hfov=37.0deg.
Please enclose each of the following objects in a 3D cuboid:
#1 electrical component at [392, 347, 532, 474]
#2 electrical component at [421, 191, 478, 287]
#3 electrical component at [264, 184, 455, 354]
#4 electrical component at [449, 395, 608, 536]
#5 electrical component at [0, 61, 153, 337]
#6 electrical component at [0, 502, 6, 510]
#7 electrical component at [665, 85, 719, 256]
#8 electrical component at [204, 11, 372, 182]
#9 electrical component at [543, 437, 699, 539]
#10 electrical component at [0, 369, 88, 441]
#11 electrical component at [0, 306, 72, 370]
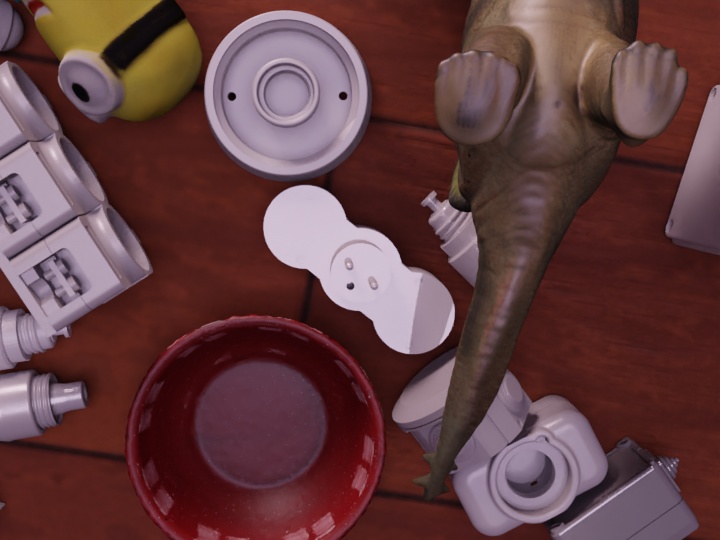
[{"bbox_3d":[0.065,0.085,0.679,0.080,0.080,0.051,-37,101,2],"label":"electrical component"},{"bbox_3d":[0.071,-0.019,0.688,0.078,0.040,0.040,44,93,-6],"label":"electrical component"},{"bbox_3d":[0.000,0.000,0.670,0.138,0.073,0.052,39,93,-5],"label":"electrical component"},{"bbox_3d":[0.107,0.127,0.695,0.095,0.059,0.053,-28,96,1],"label":"electrical component"},{"bbox_3d":[-0.194,-0.044,0.650,0.062,0.089,0.150,-32,96,1],"label":"electrical component"},{"bbox_3d":[-0.271,0.144,0.691,0.064,0.042,0.081,-15,95,3],"label":"electrical component"},{"bbox_3d":[0.245,-0.058,0.657,0.056,0.108,0.108,16,95,-6],"label":"electrical component"},{"bbox_3d":[-0.045,-0.108,0.664,0.108,0.060,0.108,0,96,-2],"label":"electrical component"},{"bbox_3d":[0.173,0.158,0.699,0.096,0.061,0.061,-36,96,2],"label":"electrical component"},{"bbox_3d":[-0.206,0.084,0.686,0.062,0.043,0.043,-9,96,-3],"label":"electrical component"},{"bbox_3d":[-0.224,0.043,0.682,0.078,0.040,0.040,-9,96,-1],"label":"electrical component"}]
